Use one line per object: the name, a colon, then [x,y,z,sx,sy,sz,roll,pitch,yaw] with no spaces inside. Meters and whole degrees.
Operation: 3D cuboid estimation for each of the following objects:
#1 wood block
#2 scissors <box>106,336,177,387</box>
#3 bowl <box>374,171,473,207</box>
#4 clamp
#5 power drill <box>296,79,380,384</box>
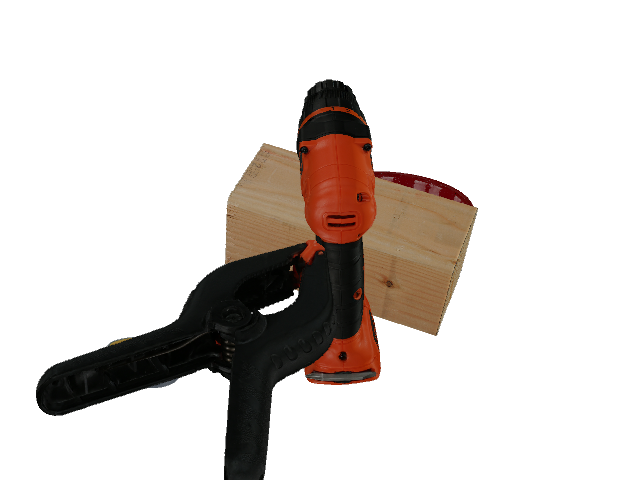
wood block: [0.025,-0.002,0.969,0.206,0.091,0.090,18,46,11]
scissors: [-0.132,0.129,1.168,0.201,0.016,0.096,1,26,-20]
bowl: [0.086,-0.023,1.191,0.162,0.055,0.162,6,25,-3]
clamp: [-0.038,0.057,0.522,0.120,0.039,0.171,31,47,27]
power drill: [0.011,-0.005,0.773,0.057,0.188,0.184,-3,33,2]
